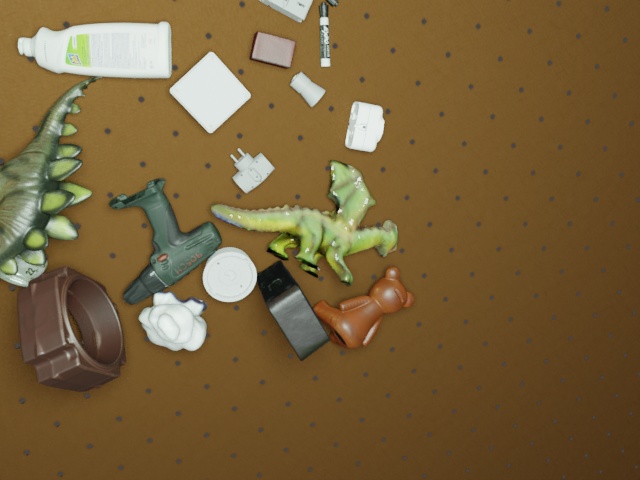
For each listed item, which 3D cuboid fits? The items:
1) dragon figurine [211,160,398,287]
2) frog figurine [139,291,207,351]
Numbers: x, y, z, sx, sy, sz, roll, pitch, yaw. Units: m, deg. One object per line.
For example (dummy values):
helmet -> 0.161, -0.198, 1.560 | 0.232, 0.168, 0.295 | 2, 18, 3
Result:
dragon figurine -> 0.003, -0.055, 1.087 | 0.407, 0.122, 0.245 | 32, 78, -21
frog figurine -> -0.290, 0.175, 1.024 | 0.136, 0.161, 0.122 | 39, 95, -20
